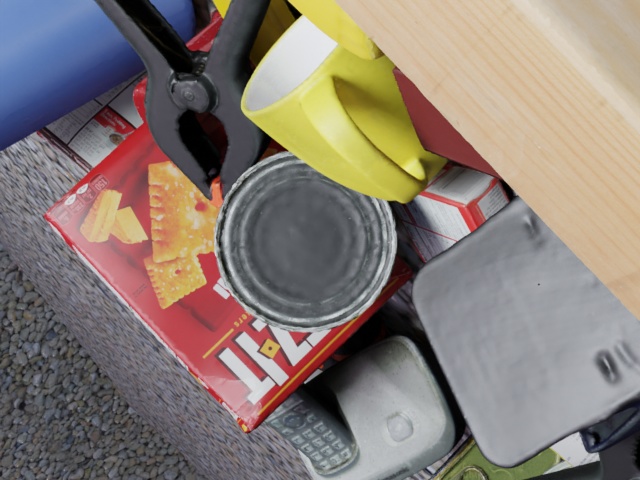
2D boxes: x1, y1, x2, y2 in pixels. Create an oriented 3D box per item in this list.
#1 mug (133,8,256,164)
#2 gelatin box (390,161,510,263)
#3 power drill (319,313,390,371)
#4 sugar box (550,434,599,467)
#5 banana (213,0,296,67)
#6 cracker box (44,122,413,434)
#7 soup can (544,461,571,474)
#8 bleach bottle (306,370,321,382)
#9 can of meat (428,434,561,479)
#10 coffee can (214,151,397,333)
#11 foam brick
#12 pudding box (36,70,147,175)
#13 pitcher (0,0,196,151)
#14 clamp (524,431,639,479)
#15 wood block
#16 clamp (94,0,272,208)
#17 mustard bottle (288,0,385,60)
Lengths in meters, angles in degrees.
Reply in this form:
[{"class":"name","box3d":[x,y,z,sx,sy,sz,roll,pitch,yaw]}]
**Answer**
[{"class":"mug","box3d":[-0.066,-0.095,0.691,0.093,0.081,0.117,45,162,4]},{"class":"gelatin box","box3d":[0.081,-0.011,0.622,0.089,0.030,0.073,25,153,55]},{"class":"power drill","box3d":[-0.004,0.076,0.960,0.188,0.057,0.184,25,147,52]},{"class":"sugar box","box3d":[0.155,0.095,0.654,0.176,0.048,0.093,43,159,17]},{"class":"banana","box3d":[-0.025,-0.124,0.610,0.070,0.037,0.197,26,153,50]},{"class":"cracker box","box3d":[-0.065,0.006,0.769,0.214,0.164,0.072,46,170,4]},{"class":"soup can","box3d":[0.200,0.215,0.776,0.069,0.068,0.102,25,152,49]},{"class":"bleach bottle","box3d":[-0.094,0.072,1.103,0.251,0.068,0.102,49,-158,-2]},{"class":"can of meat","box3d":[0.126,0.182,0.819,0.057,0.102,0.084,45,165,7]},{"class":"coffee can","box3d":[-0.004,0.001,0.658,0.103,0.103,0.140,46,-178,3]},{"class":"foam brick","box3d":[0.081,-0.063,0.473,0.078,0.053,0.051,29,156,45]},{"class":"pudding box","box3d":[-0.158,-0.103,0.835,0.090,0.113,0.039,38,164,28]},{"class":"pitcher","box3d":[-0.213,-0.123,0.706,0.145,0.242,0.149,33,152,46]},{"class":"clamp","box3d":[0.176,0.131,0.574,0.165,0.036,0.210,26,139,32]},{"class":"wood block","box3d":[0.108,-0.058,0.364,0.206,0.090,0.091,47,162,1]},{"class":"clamp","box3d":[-0.060,-0.096,0.603,0.120,0.039,0.171,3,131,30]},{"class":"mustard bottle","box3d":[-0.027,-0.166,0.484,0.192,0.058,0.096,39,144,28]}]
